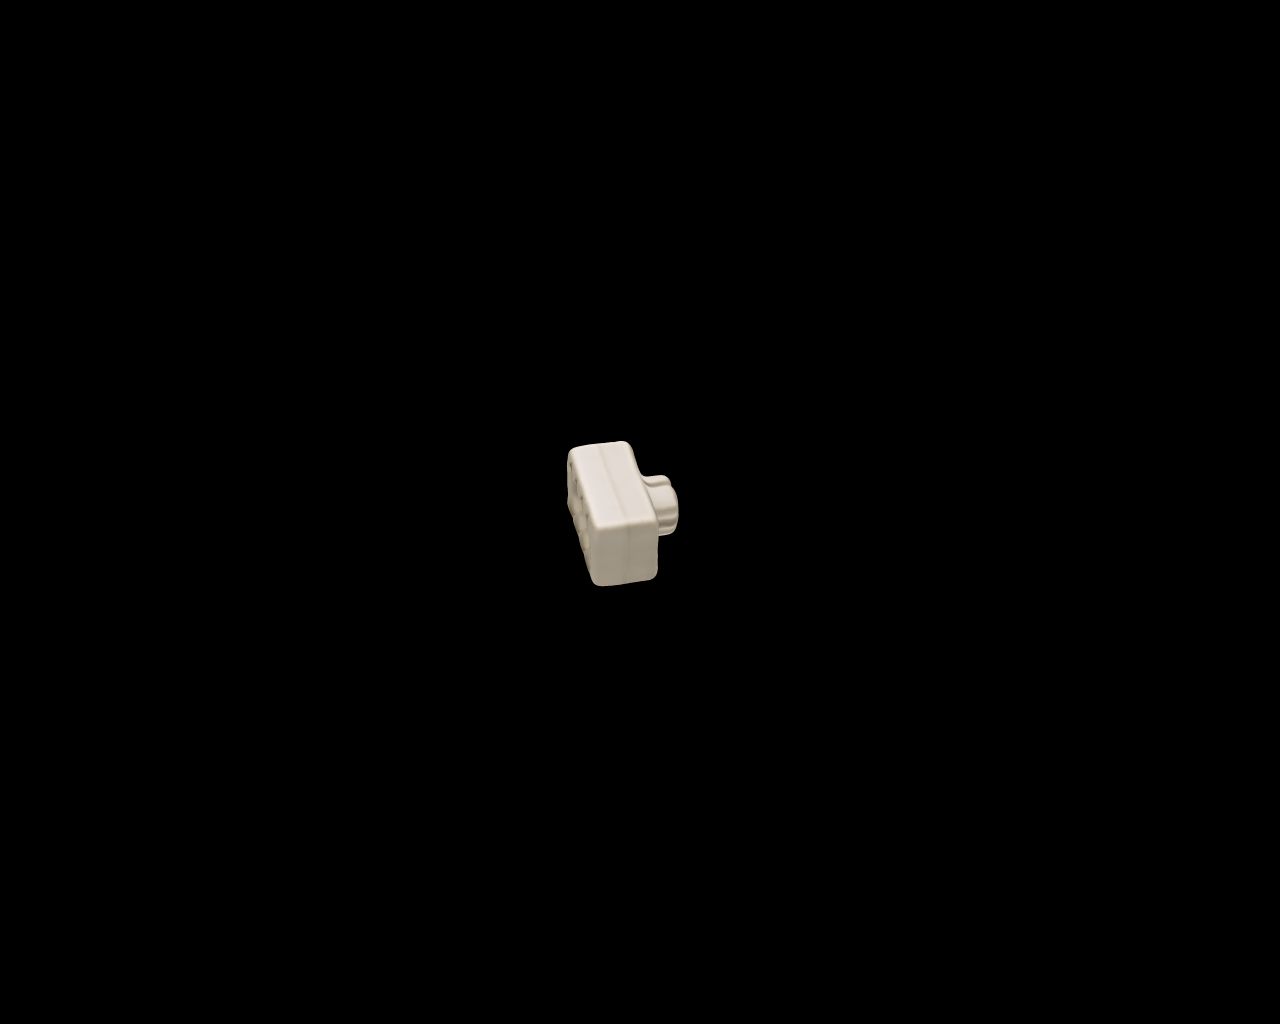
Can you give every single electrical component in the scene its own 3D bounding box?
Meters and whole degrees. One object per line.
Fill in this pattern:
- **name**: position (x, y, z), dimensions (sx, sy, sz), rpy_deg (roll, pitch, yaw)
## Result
- **electrical component**: position (0.001, -0.003, 0.650), dimensions (0.076, 0.047, 0.083), rpy_deg (-8, 40, -10)
